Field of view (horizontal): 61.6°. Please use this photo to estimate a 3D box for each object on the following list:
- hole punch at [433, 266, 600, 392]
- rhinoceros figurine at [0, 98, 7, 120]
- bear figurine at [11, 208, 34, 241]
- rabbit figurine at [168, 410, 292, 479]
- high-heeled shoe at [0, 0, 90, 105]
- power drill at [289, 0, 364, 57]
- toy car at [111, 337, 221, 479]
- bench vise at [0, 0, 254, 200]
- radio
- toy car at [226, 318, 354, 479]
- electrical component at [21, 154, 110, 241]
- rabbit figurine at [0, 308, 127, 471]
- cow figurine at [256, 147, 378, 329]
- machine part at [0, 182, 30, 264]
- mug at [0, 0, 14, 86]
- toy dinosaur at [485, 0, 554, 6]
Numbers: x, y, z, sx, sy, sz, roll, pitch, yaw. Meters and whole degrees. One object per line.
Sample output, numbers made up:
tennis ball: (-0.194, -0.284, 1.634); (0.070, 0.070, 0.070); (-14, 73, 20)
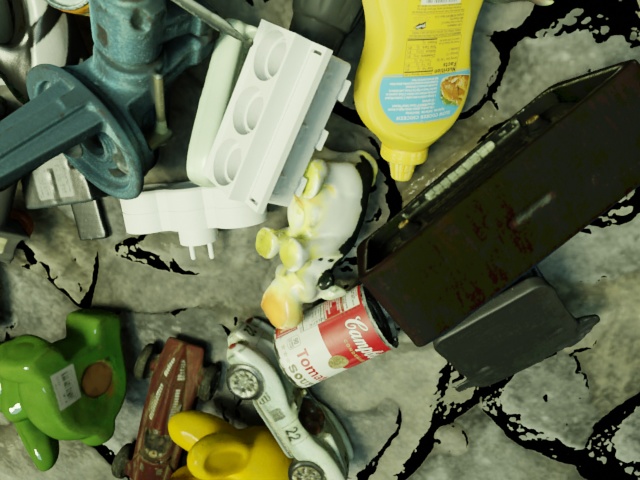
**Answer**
hole punch: (0.157, 0.062, 0.487); (0.142, 0.092, 0.115); (-35, 127, 14)
rhinoceros figurine: (-0.391, -0.116, 0.492); (0.190, 0.112, 0.073); (18, 110, -6)
bear figurine: (-0.379, 0.043, 0.531); (0.120, 0.132, 0.195); (33, 114, -6)
rabbit figurine: (-0.104, 0.248, 0.548); (0.173, 0.122, 0.162); (-30, 113, -23)
high-heeled shoe: (-0.221, -0.235, 0.463); (0.145, 0.086, 0.248); (24, 86, -42)
power drill: (-0.032, -0.253, 0.388); (0.207, 0.086, 0.232); (27, 104, -19)
toy car: (-0.169, 0.200, 0.585); (0.089, 0.053, 0.202); (20, 109, 5)
bench vise: (-0.176, -0.091, 0.390); (0.129, 0.240, 0.223); (46, 148, -5)
radio: (0.136, -0.029, 0.413); (0.229, 0.131, 0.073); (-38, 98, 7)
toy car: (-0.029, 0.168, 0.542); (0.056, 0.073, 0.201); (-27, 101, 17)
electrical component: (-0.245, -0.053, 0.522); (0.075, 0.048, 0.119); (-3, 104, 10)
rabbit figurine: (-0.290, 0.151, 0.573); (0.170, 0.121, 0.158); (-2, 114, 28)
cow figurine: (-0.002, -0.001, 0.488); (0.068, 0.098, 0.167); (33, 119, 44)
machine part: (-0.298, -0.041, 0.479); (0.084, 0.039, 0.138); (12, 114, -31)
mug: (-0.327, -0.196, 0.481); (0.110, 0.081, 0.107); (7, 99, 22)
toy dinosaur: (0.220, -0.357, 0.331); (0.192, 0.131, 0.404); (22, 105, -12)
